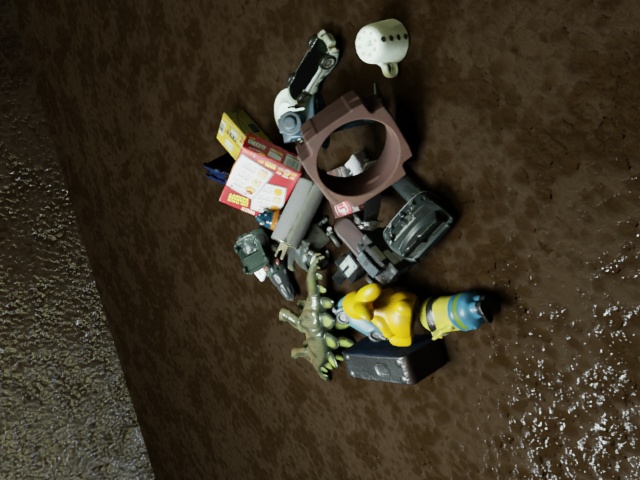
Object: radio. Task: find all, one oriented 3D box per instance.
[{"bbox_3d":[0.169,0.279,1.277,0.230,0.131,0.073,-12,97,50],"label":"radio"}]

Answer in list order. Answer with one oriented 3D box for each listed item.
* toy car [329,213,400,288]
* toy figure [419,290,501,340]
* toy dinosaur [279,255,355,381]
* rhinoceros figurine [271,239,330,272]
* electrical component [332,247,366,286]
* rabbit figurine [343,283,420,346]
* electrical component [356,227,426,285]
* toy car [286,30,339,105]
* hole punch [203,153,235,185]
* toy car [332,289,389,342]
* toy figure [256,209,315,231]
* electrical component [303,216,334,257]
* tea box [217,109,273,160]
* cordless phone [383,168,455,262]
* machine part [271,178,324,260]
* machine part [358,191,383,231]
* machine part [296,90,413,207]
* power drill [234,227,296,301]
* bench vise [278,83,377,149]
[{"bbox_3d":[0.109,0.027,1.266,0.089,0.053,0.202,-42,74,2],"label":"toy car"},{"bbox_3d":[0.287,0.149,1.125,0.180,0.082,0.089,-32,72,55],"label":"toy figure"},{"bbox_3d":[-0.004,0.227,1.467,0.199,0.105,0.470,14,130,36],"label":"toy dinosaur"},{"bbox_3d":[-0.050,0.023,1.455,0.190,0.073,0.112,41,123,31],"label":"rhinoceros figurine"},{"bbox_3d":[0.079,0.068,1.343,0.075,0.048,0.119,51,138,19],"label":"electrical component"},{"bbox_3d":[0.126,0.158,1.198,0.173,0.162,0.122,12,79,24],"label":"rabbit figurine"},{"bbox_3d":[0.147,0.029,1.180,0.115,0.134,0.058,50,140,21],"label":"electrical component"},{"bbox_3d":[-0.018,-0.387,1.229,0.073,0.056,0.201,61,140,17],"label":"toy car"},{"bbox_3d":[-0.260,-0.191,1.554,0.142,0.116,0.092,26,134,39],"label":"hole punch"},{"bbox_3d":[0.118,0.171,1.310,0.162,0.109,0.102,29,110,26],"label":"toy car"},{"bbox_3d":[-0.093,-0.050,1.420,0.155,0.064,0.057,1,111,12],"label":"toy figure"},{"bbox_3d":[-0.004,-0.004,1.366,0.078,0.102,0.045,55,175,5],"label":"electrical component"},{"bbox_3d":[-0.204,-0.269,1.483,0.170,0.068,0.098,50,138,18],"label":"tea box"},{"bbox_3d":[0.178,-0.060,1.133,0.146,0.088,0.184,-50,58,24],"label":"cordless phone"},{"bbox_3d":[-0.054,-0.066,1.339,0.079,0.079,0.243,22,86,41],"label":"machine part"},{"bbox_3d":[0.114,-0.079,1.187,0.039,0.139,0.084,25,137,-18],"label":"machine part"},{"bbox_3d":[0.068,-0.183,1.093,0.201,0.201,0.087,49,-167,-38],"label":"machine part"},{"bbox_3d":[-0.148,0.063,1.501,0.086,0.207,0.232,-30,75,15],"label":"power drill"},{"bbox_3d":[0.020,-0.258,1.182,0.241,0.223,0.128,-6,86,17],"label":"bench vise"}]
